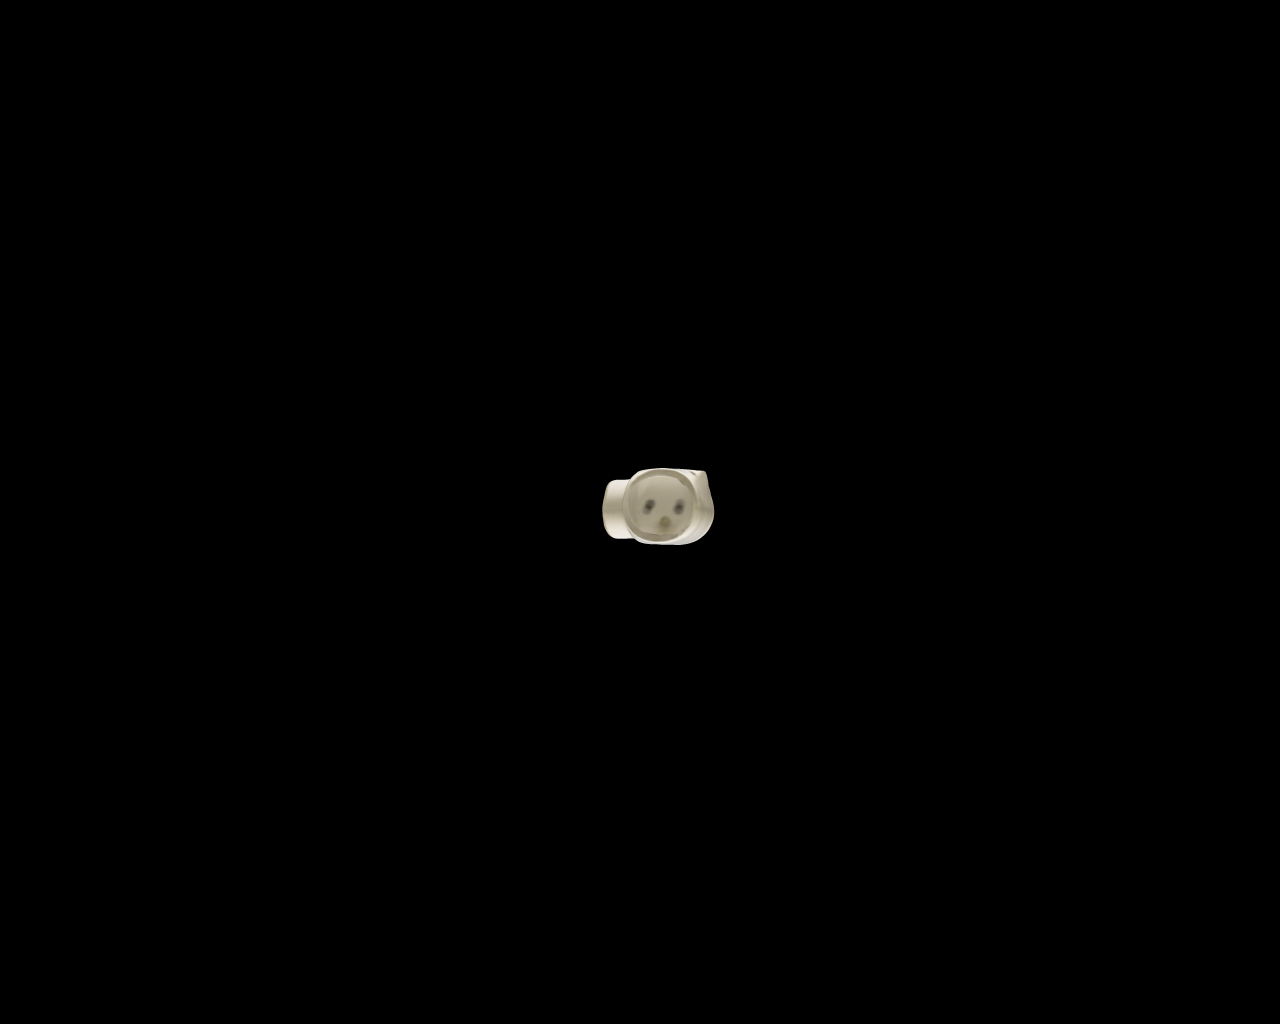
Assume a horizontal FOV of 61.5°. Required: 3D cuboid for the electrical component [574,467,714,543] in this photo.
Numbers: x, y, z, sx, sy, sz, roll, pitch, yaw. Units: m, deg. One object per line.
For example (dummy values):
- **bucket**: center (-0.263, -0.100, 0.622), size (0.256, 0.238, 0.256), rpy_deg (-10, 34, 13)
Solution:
- **electrical component**: center (0.001, -0.003, 0.650), size (0.079, 0.043, 0.077), rpy_deg (0, -2, 11)
